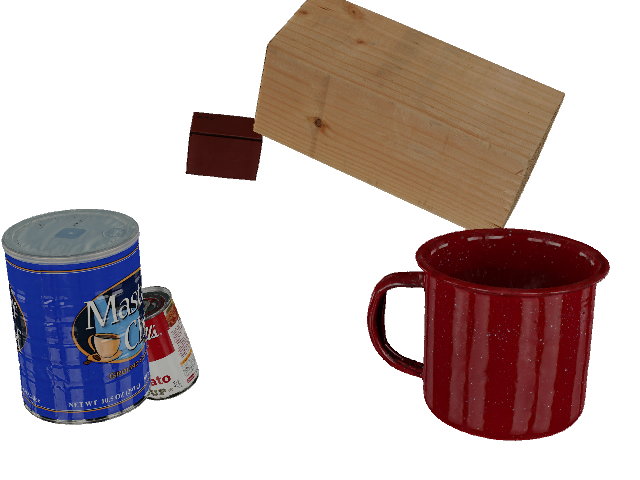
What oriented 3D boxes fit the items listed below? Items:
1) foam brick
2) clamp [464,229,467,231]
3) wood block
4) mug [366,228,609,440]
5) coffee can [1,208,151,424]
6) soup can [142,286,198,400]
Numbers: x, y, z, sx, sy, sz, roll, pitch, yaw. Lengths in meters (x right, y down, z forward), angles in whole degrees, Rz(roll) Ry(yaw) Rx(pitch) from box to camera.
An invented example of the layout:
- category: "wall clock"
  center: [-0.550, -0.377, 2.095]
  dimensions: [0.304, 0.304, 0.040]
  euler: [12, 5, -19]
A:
- category: "foam brick"
  center: [-0.103, -0.102, 1.151]
  dimensions: [0.078, 0.051, 0.053]
  euler: [6, 31, -5]
- category: "clamp"
  center: [0.137, 0.078, 0.967]
  dimensions: [0.120, 0.171, 0.039]
  euler: [-14, 2, -38]
- category: "wood block"
  center: [0.064, -0.096, 0.805]
  dimensions: [0.206, 0.091, 0.090]
  euler: [25, 48, 10]
- category: "mug"
  center: [0.081, 0.046, 0.534]
  dimensions: [0.117, 0.081, 0.093]
  euler: [3, 19, 10]
- category: "coffee can"
  center: [-0.189, 0.058, 0.837]
  dimensions: [0.103, 0.140, 0.103]
  euler: [-1, 21, 0]
- category: "soup can"
  center: [-0.175, 0.109, 1.126]
  dimensions: [0.068, 0.102, 0.068]
  euler: [-13, 27, 6]
